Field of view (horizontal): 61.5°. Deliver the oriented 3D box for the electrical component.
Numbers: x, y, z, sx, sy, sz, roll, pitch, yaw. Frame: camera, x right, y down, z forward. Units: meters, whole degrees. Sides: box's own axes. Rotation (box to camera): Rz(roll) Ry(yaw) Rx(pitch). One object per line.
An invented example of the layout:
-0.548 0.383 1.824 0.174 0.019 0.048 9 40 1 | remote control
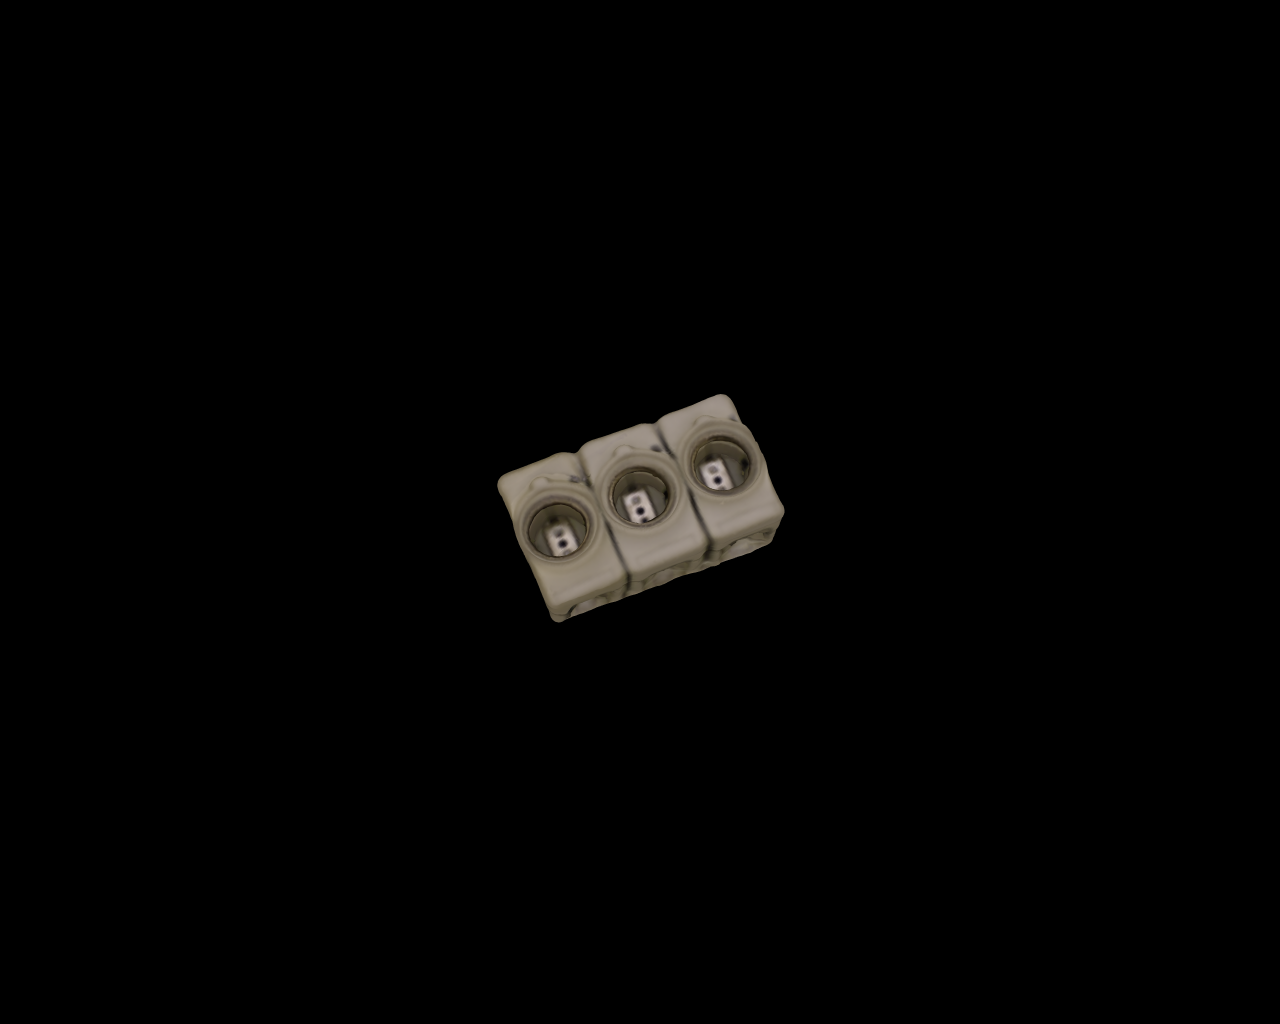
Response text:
0.001 -0.003 0.650 0.150 0.089 0.061 -21 -18 -7 | electrical component
